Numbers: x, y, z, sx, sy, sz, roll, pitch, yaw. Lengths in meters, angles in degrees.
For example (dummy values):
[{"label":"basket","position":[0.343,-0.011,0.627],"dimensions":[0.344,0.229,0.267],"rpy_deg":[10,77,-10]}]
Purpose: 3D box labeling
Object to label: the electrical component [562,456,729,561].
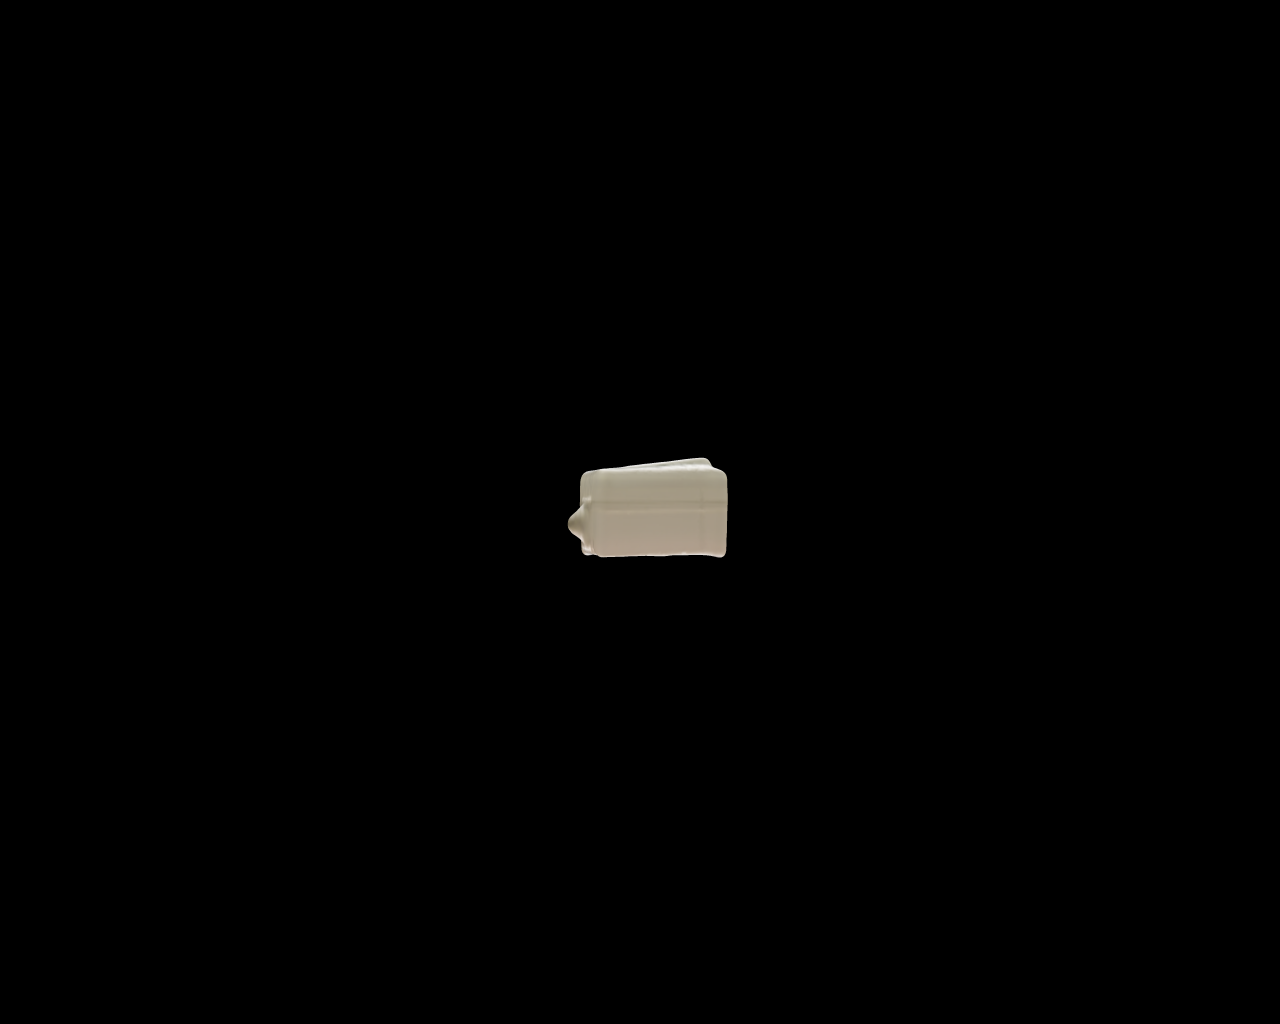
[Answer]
[{"label":"electrical component","position":[0.001,-0.003,0.650],"dimensions":[0.096,0.061,0.061],"rpy_deg":[0,0,-13]}]
